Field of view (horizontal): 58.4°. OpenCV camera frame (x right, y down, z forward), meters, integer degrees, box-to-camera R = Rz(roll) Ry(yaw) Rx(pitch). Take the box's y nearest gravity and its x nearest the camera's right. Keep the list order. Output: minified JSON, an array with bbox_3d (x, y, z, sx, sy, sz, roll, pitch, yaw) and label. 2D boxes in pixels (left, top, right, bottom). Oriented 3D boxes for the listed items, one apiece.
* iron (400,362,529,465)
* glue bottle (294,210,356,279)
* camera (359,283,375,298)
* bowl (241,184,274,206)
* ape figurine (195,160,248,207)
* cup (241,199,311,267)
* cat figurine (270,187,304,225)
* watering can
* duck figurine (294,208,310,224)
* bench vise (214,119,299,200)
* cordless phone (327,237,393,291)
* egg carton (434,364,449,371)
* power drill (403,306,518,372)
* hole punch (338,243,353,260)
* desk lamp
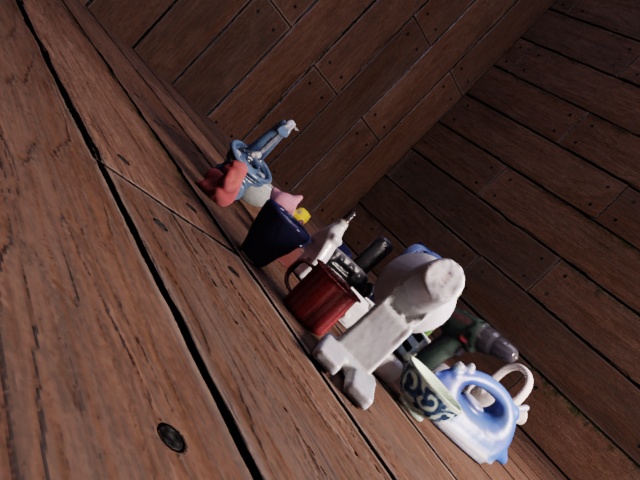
[{"bbox_3d":[0.279,0.301,1.069,0.259,0.141,0.118,43,4,-23],"label":"iron"},{"bbox_3d":[0.011,0.004,1.174,0.037,0.173,0.078,41,5,-41],"label":"glue bottle"},{"bbox_3d":[0.169,0.167,1.643,0.137,0.100,0.143,42,4,-30],"label":"camera"},{"bbox_3d":[-0.177,-0.139,1.450,0.167,0.074,0.167,44,4,-3],"label":"bowl"},{"bbox_3d":[-0.175,-0.114,1.078,0.076,0.092,0.077,43,4,-27],"label":"ape figurine"},{"bbox_3d":[-0.072,0.001,0.922,0.091,0.095,0.118,48,5,39],"label":"cup"},{"bbox_3d":[-0.080,-0.054,1.251,0.067,0.117,0.127,41,5,-47],"label":"cat figurine"},{"bbox_3d":[0.377,0.347,1.230,0.174,0.194,0.100,41,5,-48],"label":"watering can"},{"bbox_3d":[-0.063,-0.048,1.594,0.105,0.086,0.077,43,4,-19],"label":"duck figurine"},{"bbox_3d":[-0.153,-0.199,1.272,0.122,0.219,0.206,42,5,-40],"label":"bench vise"},{"bbox_3d":[0.082,0.041,1.440,0.148,0.185,0.094,43,4,-24],"label":"cordless phone"},{"bbox_3d":[0.313,0.358,1.371,0.107,0.069,0.151,47,5,36],"label":"egg carton"},{"bbox_3d":[0.298,0.252,1.288,0.076,0.208,0.228,40,6,-48],"label":"power drill"},{"bbox_3d":[0.025,0.034,1.618,0.101,0.091,0.108,41,5,-43],"label":"hole punch"},{"bbox_3d":[0.107,0.107,0.789,0.118,0.213,0.203,45,4,4],"label":"desk lamp"}]
